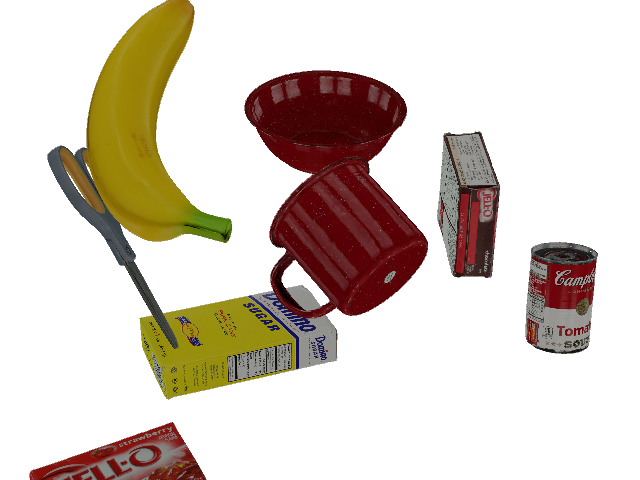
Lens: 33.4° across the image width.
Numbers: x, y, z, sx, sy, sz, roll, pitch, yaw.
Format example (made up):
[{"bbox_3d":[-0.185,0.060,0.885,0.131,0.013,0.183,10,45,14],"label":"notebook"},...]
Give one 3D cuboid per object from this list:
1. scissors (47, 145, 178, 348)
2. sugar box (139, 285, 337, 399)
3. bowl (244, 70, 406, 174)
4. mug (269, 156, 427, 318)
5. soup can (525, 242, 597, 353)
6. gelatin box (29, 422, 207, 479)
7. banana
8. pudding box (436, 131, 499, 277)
[{"bbox_3d":[-0.177,-0.003,0.952,0.016,0.201,0.096,-27,22,12],"label":"scissors"},{"bbox_3d":[-0.081,0.097,1.051,0.176,0.048,0.093,-13,33,-18],"label":"sugar box"},{"bbox_3d":[0.004,-0.112,1.073,0.162,0.055,0.162,1,35,-1],"label":"bowl"},{"bbox_3d":[0.015,0.008,0.775,0.117,0.081,0.093,-43,-21,5],"label":"mug"},{"bbox_3d":[0.252,0.060,1.122,0.068,0.102,0.068,1,17,0],"label":"soup can"},{"bbox_3d":[-0.111,0.144,0.597,0.089,0.030,0.073,-16,28,-20],"label":"gelatin box"},{"bbox_3d":[-0.095,-0.066,0.591,0.069,0.198,0.037,-4,-39,-12],"label":"banana"},{"bbox_3d":[0.129,-0.033,0.939,0.039,0.090,0.113,-1,30,-3],"label":"pudding box"}]
